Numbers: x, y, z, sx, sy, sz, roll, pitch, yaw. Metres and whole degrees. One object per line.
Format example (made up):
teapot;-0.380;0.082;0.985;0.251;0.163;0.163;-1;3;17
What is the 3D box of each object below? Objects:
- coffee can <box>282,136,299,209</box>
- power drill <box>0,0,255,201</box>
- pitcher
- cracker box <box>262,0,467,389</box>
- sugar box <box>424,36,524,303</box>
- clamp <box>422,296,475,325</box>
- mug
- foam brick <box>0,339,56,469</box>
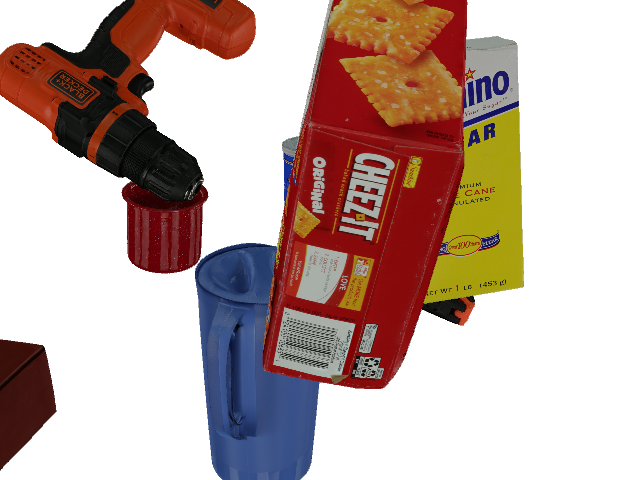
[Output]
coffee can;0.018;-0.017;0.938;0.103;0.140;0.103;0;15;0
power drill;-0.131;-0.131;0.837;0.184;0.187;0.057;34;-35;7
pitcher;-0.064;0.137;1.088;0.149;0.243;0.145;-10;28;-23
cracker box;0.028;-0.058;0.540;0.072;0.213;0.164;11;-45;0
sugar box;0.091;-0.048;0.745;0.093;0.176;0.048;-9;21;-11
clamp;0.082;0.016;1.163;0.164;0.036;0.210;-15;51;-32
mug;-0.178;-0.021;1.179;0.093;0.081;0.117;-16;34;-35
foam brick;-0.213;0.104;0.676;0.053;0.051;0.078;6;29;22
